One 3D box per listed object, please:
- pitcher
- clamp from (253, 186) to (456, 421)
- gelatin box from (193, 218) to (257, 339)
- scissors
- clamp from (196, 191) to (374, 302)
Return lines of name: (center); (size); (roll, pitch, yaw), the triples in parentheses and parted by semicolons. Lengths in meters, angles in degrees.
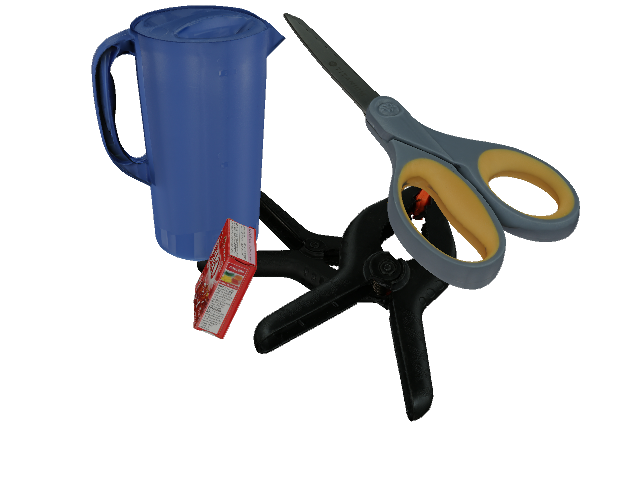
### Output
pitcher: (-0.127, -0.105, 1.067); (0.149, 0.243, 0.144); (13, 29, 23)
clamp: (0.031, 0.028, 0.709); (0.120, 0.171, 0.039); (19, -34, 1)
gelatin box: (-0.082, 0.030, 0.912); (0.030, 0.073, 0.089); (22, 19, -14)
scissors: (0.052, -0.055, 0.511); (0.096, 0.016, 0.202); (-6, 46, -16)
clamp: (-0.018, 0.022, 1.127); (0.210, 0.036, 0.164); (24, 35, 12)
